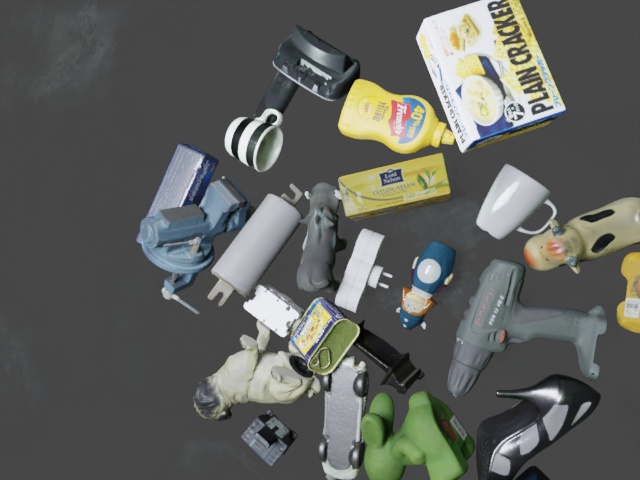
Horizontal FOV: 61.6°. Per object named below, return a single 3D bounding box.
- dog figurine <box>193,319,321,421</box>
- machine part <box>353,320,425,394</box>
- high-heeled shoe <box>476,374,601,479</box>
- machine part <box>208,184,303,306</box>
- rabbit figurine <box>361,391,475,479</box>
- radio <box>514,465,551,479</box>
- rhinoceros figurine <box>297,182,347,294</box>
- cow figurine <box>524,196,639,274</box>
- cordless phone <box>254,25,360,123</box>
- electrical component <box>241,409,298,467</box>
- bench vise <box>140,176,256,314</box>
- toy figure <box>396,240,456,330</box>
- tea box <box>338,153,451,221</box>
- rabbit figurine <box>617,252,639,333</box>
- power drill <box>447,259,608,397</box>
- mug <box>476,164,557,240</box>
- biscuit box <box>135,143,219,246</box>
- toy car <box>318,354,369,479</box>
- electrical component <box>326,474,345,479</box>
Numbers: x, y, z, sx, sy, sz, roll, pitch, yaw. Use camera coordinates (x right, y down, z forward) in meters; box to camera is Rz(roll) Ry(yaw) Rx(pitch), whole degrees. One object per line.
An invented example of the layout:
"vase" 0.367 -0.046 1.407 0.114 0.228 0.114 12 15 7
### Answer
"dog figurine" -0.111 0.258 0.923 0.172 0.121 0.190 40 110 15
"machine part" 0.101 0.192 0.886 0.139 0.084 0.039 38 127 24
"high-heeled shoe" 0.321 0.303 0.807 0.145 0.086 0.248 3 117 3
"machine part" -0.105 0.009 0.916 0.079 0.079 0.243 32 76 13
"rabbit figurine" 0.130 0.326 0.846 0.170 0.121 0.159 -40 86 22
"radio" 0.286 0.414 0.746 0.073 0.229 0.131 45 100 16
"rhinoceros figurine" -0.002 -0.003 0.895 0.073 0.112 0.190 2 68 18
"cow figurine" 0.402 -0.004 0.798 0.195 0.127 0.085 -21 79 8
"cordless phone" -0.031 -0.265 0.948 0.147 0.088 0.184 36 106 11
"electrical component" -0.087 0.331 0.891 0.075 0.119 0.047 39 95 10
"bench vise" -0.217 0.008 0.933 0.129 0.223 0.240 38 125 16
"toy figure" 0.170 0.077 0.883 0.064 0.057 0.154 30 96 51
"tea box" 0.124 -0.083 0.881 0.170 0.098 0.068 -13 84 10
"rabbit figurine" 0.543 0.078 0.762 0.173 0.162 0.122 13 77 -4
"power drill" 0.322 0.155 0.837 0.208 0.086 0.232 12 89 20
"mug" 0.308 -0.048 0.851 0.110 0.081 0.107 38 106 7
"biscuit box" -0.261 -0.073 0.986 0.063 0.059 0.202 26 93 14
"toy car" 0.041 0.293 0.898 0.074 0.056 0.201 3 86 19
"electrical component" 0.031 0.440 0.906 0.063 0.021 0.094 -40 80 8
